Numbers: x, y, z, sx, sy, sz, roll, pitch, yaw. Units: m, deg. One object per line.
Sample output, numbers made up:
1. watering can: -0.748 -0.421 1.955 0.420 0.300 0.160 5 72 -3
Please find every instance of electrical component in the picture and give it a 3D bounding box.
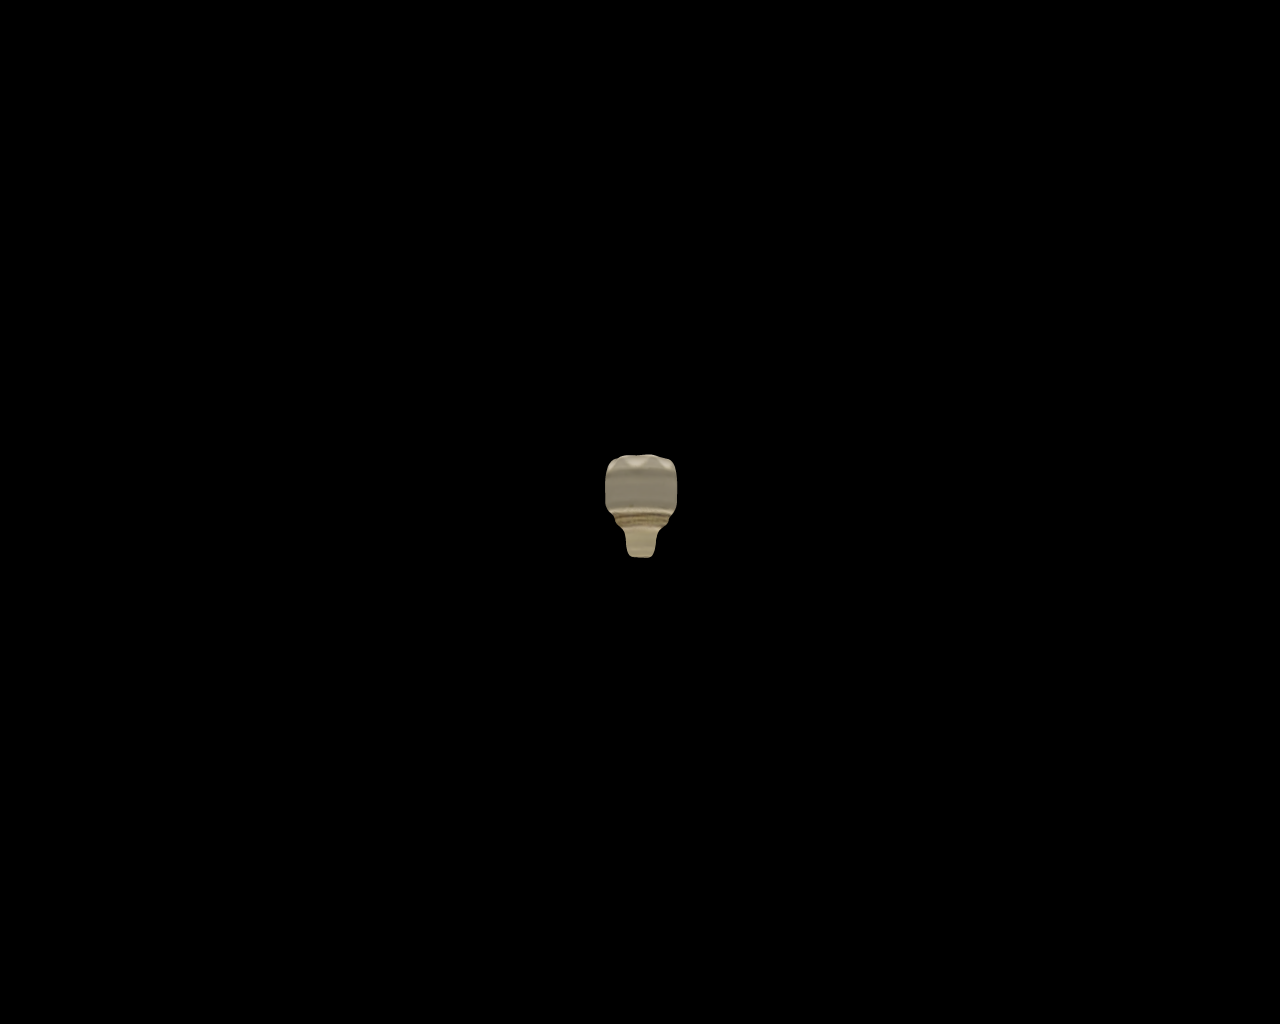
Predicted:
1. electrical component: 0.001 -0.003 0.650 0.043 0.062 0.043 0 -7 0
